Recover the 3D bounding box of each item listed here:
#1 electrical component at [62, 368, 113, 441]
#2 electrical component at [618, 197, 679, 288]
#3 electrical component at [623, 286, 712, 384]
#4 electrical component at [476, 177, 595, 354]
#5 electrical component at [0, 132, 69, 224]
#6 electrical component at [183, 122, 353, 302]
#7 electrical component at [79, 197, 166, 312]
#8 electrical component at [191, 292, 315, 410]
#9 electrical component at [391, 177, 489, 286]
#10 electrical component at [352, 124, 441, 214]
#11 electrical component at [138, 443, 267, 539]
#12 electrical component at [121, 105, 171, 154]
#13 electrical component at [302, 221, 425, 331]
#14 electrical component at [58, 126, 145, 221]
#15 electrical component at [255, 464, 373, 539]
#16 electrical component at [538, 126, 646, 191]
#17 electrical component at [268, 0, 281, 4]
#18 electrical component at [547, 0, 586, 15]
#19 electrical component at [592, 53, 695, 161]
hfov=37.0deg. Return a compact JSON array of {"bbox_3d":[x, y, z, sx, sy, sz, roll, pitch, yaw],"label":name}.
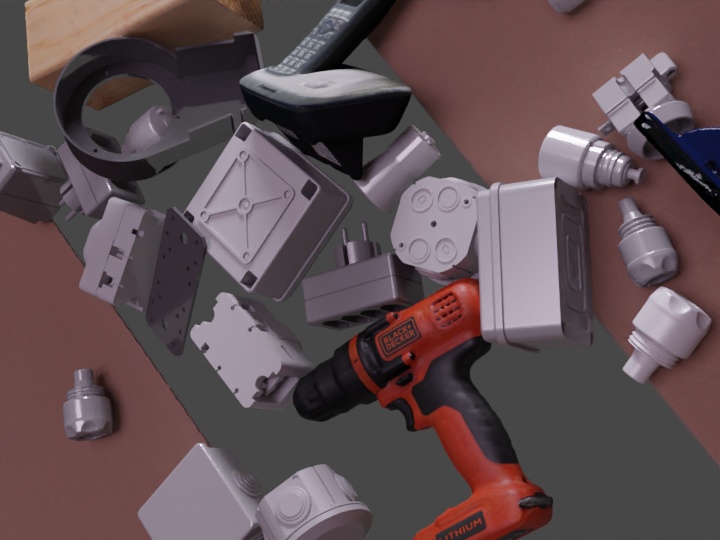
[{"bbox_3d":[-0.249,0.122,0.978,0.043,0.043,0.062,-21,69,27],"label":"electrical component"},{"bbox_3d":[0.192,-0.021,0.733,0.035,0.035,0.061,-28,65,25],"label":"electrical component"},{"bbox_3d":[0.199,0.046,0.711,0.043,0.043,0.062,40,104,31],"label":"electrical component"},{"bbox_3d":[0.122,-0.002,0.748,0.057,0.078,0.113,-7,77,28],"label":"electrical component"},{"bbox_3d":[-0.336,-0.089,1.041,0.061,0.096,0.061,-48,60,16],"label":"electrical component"},{"bbox_3d":[-0.079,-0.048,0.895,0.109,0.056,0.108,42,103,31],"label":"electrical component"},{"bbox_3d":[-0.212,-0.015,0.976,0.056,0.050,0.089,20,91,33],"label":"electrical component"},{"bbox_3d":[-0.085,0.067,0.878,0.050,0.056,0.089,-51,59,14],"label":"electrical component"},{"bbox_3d":[0.067,-0.030,0.804,0.080,0.051,0.080,-7,78,31],"label":"electrical component"},{"bbox_3d":[0.031,-0.082,0.843,0.065,0.044,0.044,-43,61,13],"label":"electrical component"},{"bbox_3d":[-0.121,0.203,0.879,0.099,0.048,0.099,-49,60,15],"label":"electrical component"},{"bbox_3d":[-0.196,-0.120,0.993,0.078,0.040,0.040,-30,66,38],"label":"electrical component"},{"bbox_3d":[0.000,0.000,0.842,0.083,0.047,0.075,-17,72,29],"label":"electrical component"},{"bbox_3d":[-0.257,-0.077,1.018,0.076,0.047,0.083,-39,63,20],"label":"electrical component"},{"bbox_3d":[-0.035,0.189,0.810,0.080,0.080,0.051,-47,55,16],"label":"electrical component"},{"bbox_3d":[0.163,-0.075,0.758,0.078,0.040,0.040,21,92,33],"label":"electrical component"},{"bbox_3d":[-0.057,-0.275,0.925,0.089,0.056,0.050,-24,69,26],"label":"electrical component"},{"bbox_3d":[0.159,-0.219,0.785,0.055,0.045,0.045,-33,65,24],"label":"electrical component"},{"bbox_3d":[0.198,-0.109,0.740,0.066,0.048,0.055,-39,55,20],"label":"electrical component"}]
